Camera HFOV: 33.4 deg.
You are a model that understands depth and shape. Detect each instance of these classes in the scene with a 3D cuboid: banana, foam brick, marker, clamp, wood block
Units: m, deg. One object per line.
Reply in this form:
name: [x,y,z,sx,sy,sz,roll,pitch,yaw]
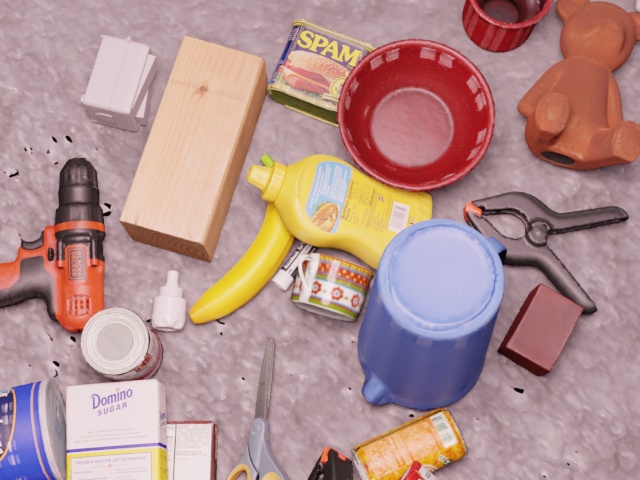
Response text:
banana: [-0.067,0.008,1.118,0.070,0.037,0.197,18,74,25]
foam brick: [0.225,0.093,1.091,0.053,0.051,0.078,31,77,5]
marker: [-0.007,0.001,1.127,0.020,0.020,0.121,36,79,7]
clamp: [0.231,0.007,1.119,0.171,0.039,0.120,12,71,6]
wood block: [-0.128,-0.093,1.112,0.091,0.090,0.206,16,77,4]
clamp: [-0.018,0.290,1.009,0.036,0.165,0.209,34,38,-11]

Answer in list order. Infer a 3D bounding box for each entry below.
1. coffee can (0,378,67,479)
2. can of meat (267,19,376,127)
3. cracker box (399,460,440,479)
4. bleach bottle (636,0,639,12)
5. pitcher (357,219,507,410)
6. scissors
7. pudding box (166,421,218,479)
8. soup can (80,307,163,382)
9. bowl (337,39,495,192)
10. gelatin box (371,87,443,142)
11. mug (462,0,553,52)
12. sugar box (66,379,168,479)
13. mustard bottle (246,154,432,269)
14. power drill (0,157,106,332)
coffee can: [-0.320,0.198,1.032,0.140,0.103,0.103,-11,77,-3]
can of meat: [0.002,-0.178,1.152,0.102,0.057,0.084,22,80,5]
cracker box: [0.081,0.340,0.985,0.164,0.072,0.214,40,100,9]
bleach bottle: [0.432,-0.217,1.165,0.251,0.068,0.102,42,80,11]
pitcher: [0.110,0.063,0.999,0.145,0.243,0.149,1,70,1]
scissors: [-0.047,0.199,1.060,0.096,0.016,0.201,9,74,38]
pudding box: [-0.149,0.237,1.058,0.090,0.039,0.113,0,74,2]
soup can: [-0.195,0.107,1.056,0.068,0.102,0.068,0,77,-1]
bowl: [0.098,-0.124,1.109,0.162,0.055,0.162,0,80,0]
gelatin box: [0.096,-0.147,1.158,0.073,0.030,0.089,8,79,2]
mug: [0.191,-0.264,1.161,0.117,0.081,0.093,39,79,8]
sugar box: [-0.193,0.226,1.020,0.093,0.048,0.176,-4,71,4]
mustard bottle: [0.016,-0.035,1.091,0.191,0.058,0.096,21,65,-12]
power drill: [-0.315,0.008,1.101,0.187,0.057,0.184,-4,77,-2]
